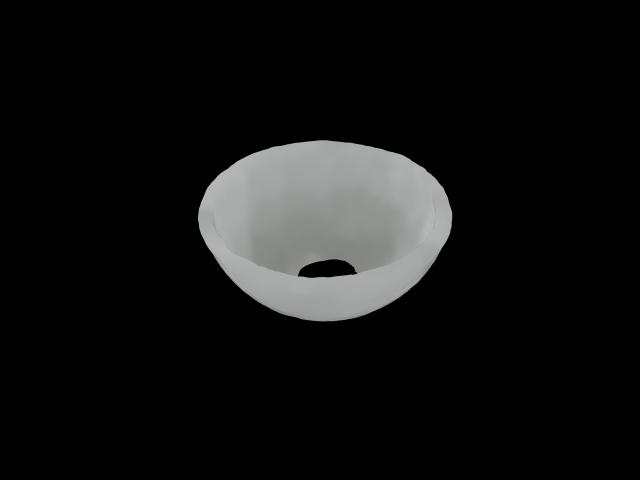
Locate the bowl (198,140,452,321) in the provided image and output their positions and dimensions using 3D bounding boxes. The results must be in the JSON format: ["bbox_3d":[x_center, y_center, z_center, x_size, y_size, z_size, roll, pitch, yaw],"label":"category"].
[{"bbox_3d":[0.004,0.001,0.400,0.167,0.075,0.167,0,39,0],"label":"bowl"}]
